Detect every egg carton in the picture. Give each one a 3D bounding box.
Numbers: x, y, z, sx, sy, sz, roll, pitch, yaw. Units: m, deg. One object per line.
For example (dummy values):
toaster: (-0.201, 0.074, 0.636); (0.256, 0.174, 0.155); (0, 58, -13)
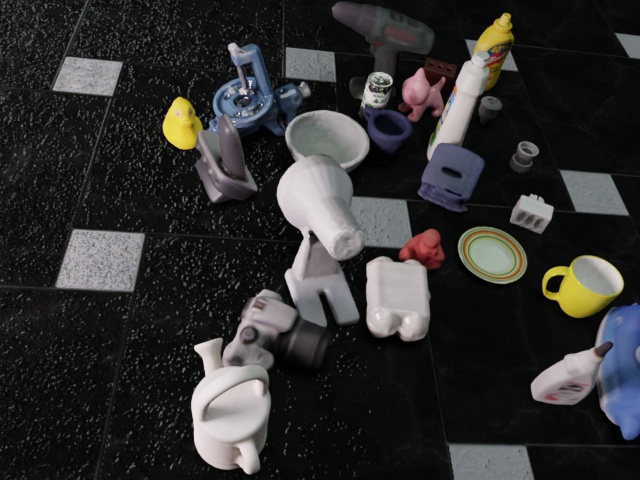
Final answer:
egg carton: (0.128, 0.096, 0.948); (0.107, 0.069, 0.150); (6, 51, -5)

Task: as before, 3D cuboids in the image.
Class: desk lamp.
desk lamp: (0.008, 0.003, 0.908); (0.118, 0.213, 0.203); (-10, 54, -17)

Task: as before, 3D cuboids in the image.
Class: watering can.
watering can: (-0.118, 0.209, 0.734); (0.172, 0.194, 0.101); (39, 56, 20)

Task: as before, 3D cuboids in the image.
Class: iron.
iron: (0.519, 0.183, 0.904); (0.118, 0.141, 0.258); (10, 51, -2)

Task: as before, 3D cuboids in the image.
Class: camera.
camera: (-0.057, 0.152, 0.850); (0.136, 0.101, 0.143); (20, 51, 6)

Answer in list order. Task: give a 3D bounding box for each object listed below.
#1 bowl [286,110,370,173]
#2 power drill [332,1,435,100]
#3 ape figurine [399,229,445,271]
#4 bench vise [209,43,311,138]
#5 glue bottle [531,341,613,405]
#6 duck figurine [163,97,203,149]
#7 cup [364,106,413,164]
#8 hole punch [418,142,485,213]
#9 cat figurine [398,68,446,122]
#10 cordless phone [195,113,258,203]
bowl: (0.011, -0.178, 1.141); (0.167, 0.075, 0.167); (5, 51, -6)
power drill: (0.127, -0.413, 1.263); (0.230, 0.208, 0.075); (3, 51, -8)
ape figurine: (0.184, 0.016, 1.007); (0.077, 0.092, 0.076); (20, 51, 6)
bench vise: (-0.121, -0.302, 1.122); (0.208, 0.220, 0.121); (-34, 64, -31)
glue bottle: (0.383, 0.194, 0.850); (0.078, 0.173, 0.037); (5, 51, -6)
duck figurine: (-0.273, -0.244, 1.135); (0.078, 0.086, 0.104); (-14, 56, -20)
cup: (0.126, -0.212, 1.176); (0.092, 0.095, 0.117); (-32, 63, -30)
hole punch: (0.261, -0.124, 1.133); (0.108, 0.091, 0.101); (24, 52, 9)
cat figurine: (0.227, -0.328, 1.271); (0.128, 0.118, 0.067); (-21, 58, -24)
cordless phone: (-0.170, -0.171, 1.031); (0.094, 0.185, 0.147); (-20, 58, -24)
